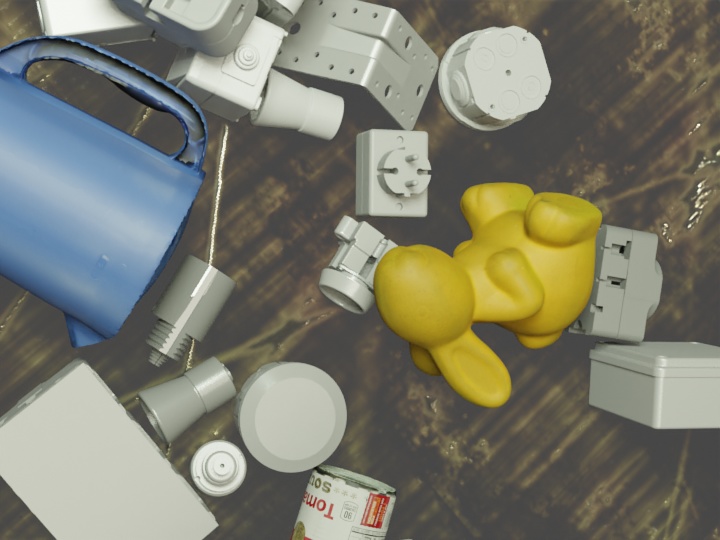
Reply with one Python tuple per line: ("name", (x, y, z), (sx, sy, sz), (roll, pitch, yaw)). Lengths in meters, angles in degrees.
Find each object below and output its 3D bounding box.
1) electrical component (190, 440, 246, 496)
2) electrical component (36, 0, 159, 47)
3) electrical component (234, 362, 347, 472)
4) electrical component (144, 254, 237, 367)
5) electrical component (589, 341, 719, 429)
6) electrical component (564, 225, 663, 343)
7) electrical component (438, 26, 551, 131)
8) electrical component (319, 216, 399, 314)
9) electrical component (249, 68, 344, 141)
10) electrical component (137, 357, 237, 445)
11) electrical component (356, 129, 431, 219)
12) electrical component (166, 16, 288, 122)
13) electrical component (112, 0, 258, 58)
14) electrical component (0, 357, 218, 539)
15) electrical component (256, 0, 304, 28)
("electrical component", (-0.103, 0.144, 0.781), (0.040, 0.078, 0.040), (2, 77, -10))
("electrical component", (-0.178, -0.192, 0.757), (0.096, 0.062, 0.061), (-12, 94, -17))
("electrical component", (-0.054, 0.108, 0.805), (0.080, 0.051, 0.080), (0, 91, -17))
("electrical component", (-0.129, 0.034, 0.785), (0.043, 0.043, 0.081), (33, 82, -15))
("electrical component", (0.258, 0.092, 0.871), (0.109, 0.109, 0.056), (2, 93, -17))
("electrical component", (0.210, 0.012, 0.885), (0.056, 0.050, 0.089), (9, 89, -17))
("electrical component", (0.107, -0.152, 0.850), (0.080, 0.051, 0.080), (0, 91, -17))
("electrical component", (0.000, 0.000, 0.824), (0.066, 0.048, 0.055), (36, 74, -15))
("electrical component", (-0.045, -0.122, 0.810), (0.065, 0.044, 0.044), (14, 87, -21))
("electrical component", (-0.124, 0.093, 0.790), (0.065, 0.044, 0.044), (-30, 99, -19))
("electrical component", (0.030, -0.073, 0.814), (0.047, 0.077, 0.065), (0, 91, -17))
("electrical component", (-0.096, -0.149, 0.764), (0.061, 0.096, 0.061), (22, 85, -16))
("electrical component", (-0.118, -0.182, 0.700), (0.095, 0.059, 0.053), (28, 84, 10))
("electrical component", (-0.185, 0.147, 0.760), (0.089, 0.062, 0.150), (-39, 101, -13))
("electrical component", (-0.072, -0.216, 0.762), (0.078, 0.113, 0.057), (32, 85, -15))
